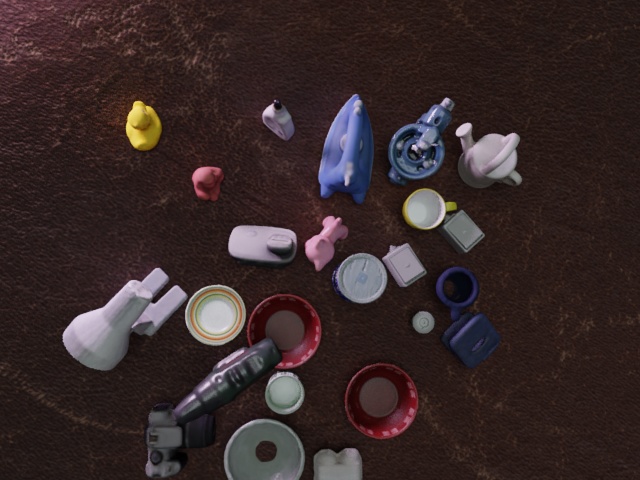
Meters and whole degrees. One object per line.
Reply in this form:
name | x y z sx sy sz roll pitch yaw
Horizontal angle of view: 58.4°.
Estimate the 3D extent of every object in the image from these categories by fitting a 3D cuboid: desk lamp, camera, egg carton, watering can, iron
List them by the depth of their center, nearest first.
desk lamp | -0.390 0.152 1.158 0.118 0.213 0.203 43 84 1
camera | -0.290 0.420 1.197 0.137 0.100 0.143 0 85 -4
egg carton | 0.038 0.522 1.225 0.107 0.069 0.150 -1 85 -4
watering can | 0.369 -0.182 1.249 0.173 0.194 0.101 19 84 -2
iron | 0.069 -0.218 1.259 0.118 0.141 0.258 8 84 -3

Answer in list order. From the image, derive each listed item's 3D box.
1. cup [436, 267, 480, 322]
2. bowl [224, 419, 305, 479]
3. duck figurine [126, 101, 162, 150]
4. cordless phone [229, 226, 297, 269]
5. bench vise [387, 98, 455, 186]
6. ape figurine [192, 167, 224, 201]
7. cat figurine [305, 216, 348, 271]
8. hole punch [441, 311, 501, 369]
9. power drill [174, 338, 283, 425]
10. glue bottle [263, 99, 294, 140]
cup | 0.294 0.120 1.266 0.091 0.095 0.118 4 84 -3
bowl | -0.117 0.459 1.218 0.167 0.074 0.167 0 85 -4
duck figurine | -0.394 -0.254 1.259 0.077 0.086 0.104 0 85 -4
cordless phone | -0.121 0.009 1.203 0.147 0.185 0.094 3 84 -3
bench vise | 0.220 -0.228 1.230 0.121 0.219 0.207 16 84 -2
ape figurine | -0.246 -0.131 1.255 0.078 0.092 0.076 -40 88 -6
cat figurine | 0.011 0.004 1.246 0.067 0.117 0.128 34 84 0
hole punch | 0.340 0.220 1.262 0.109 0.091 0.101 -44 89 -6
power drill | -0.180 0.281 1.163 0.230 0.208 0.075 -35 87 -6
glue bottle | -0.089 -0.269 1.237 0.078 0.173 0.037 41 84 1
